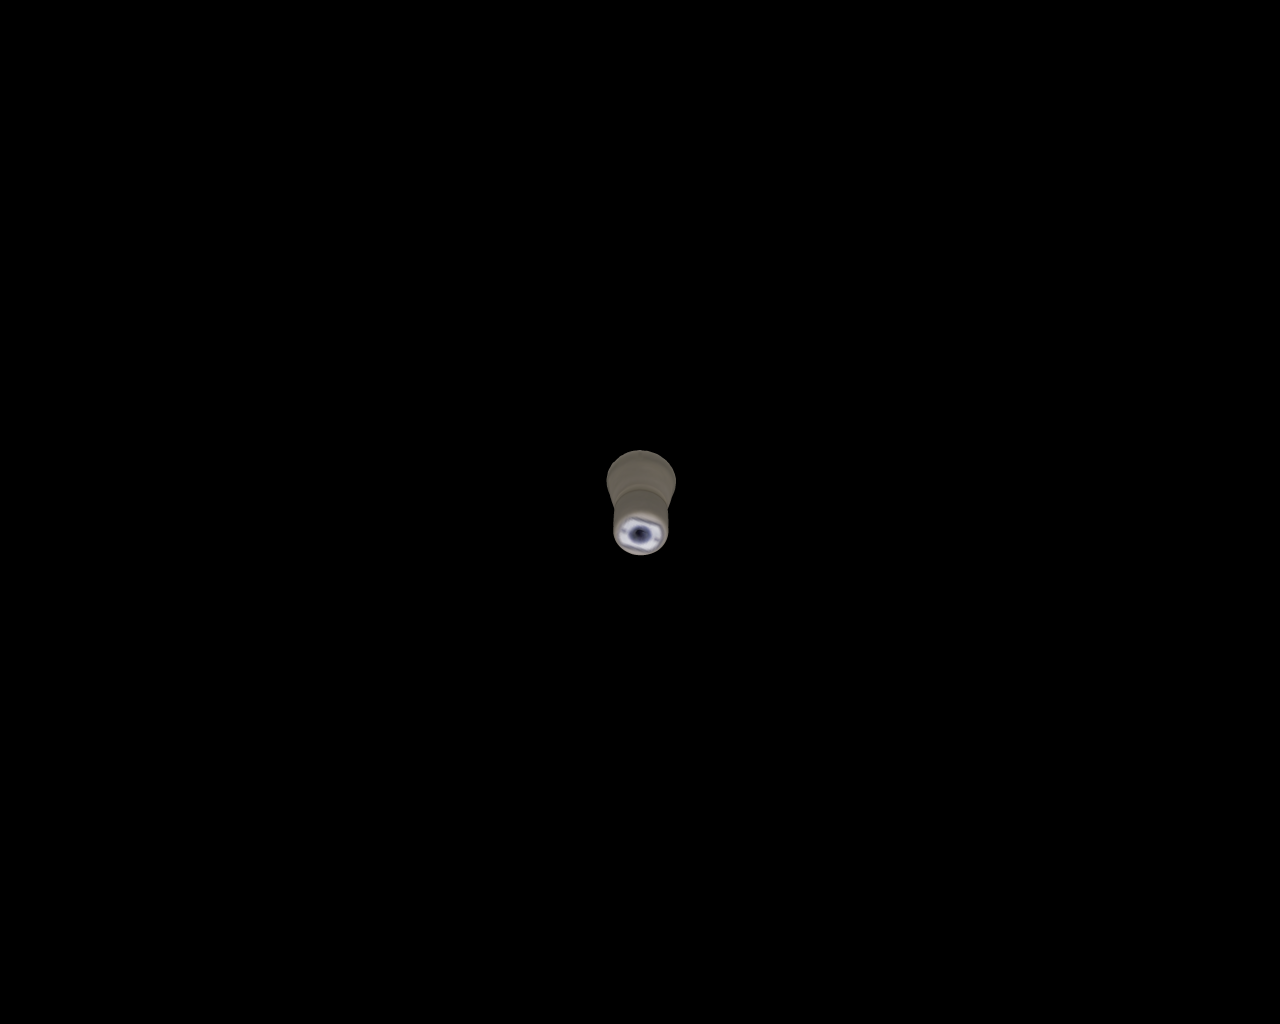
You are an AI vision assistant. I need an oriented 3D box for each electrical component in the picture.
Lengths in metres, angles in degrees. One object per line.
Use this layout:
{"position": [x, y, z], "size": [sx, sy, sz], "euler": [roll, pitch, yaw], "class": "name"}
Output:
{"position": [0.001, -0.003, 0.650], "size": [0.044, 0.044, 0.065], "euler": [0, 34, 0], "class": "electrical component"}
